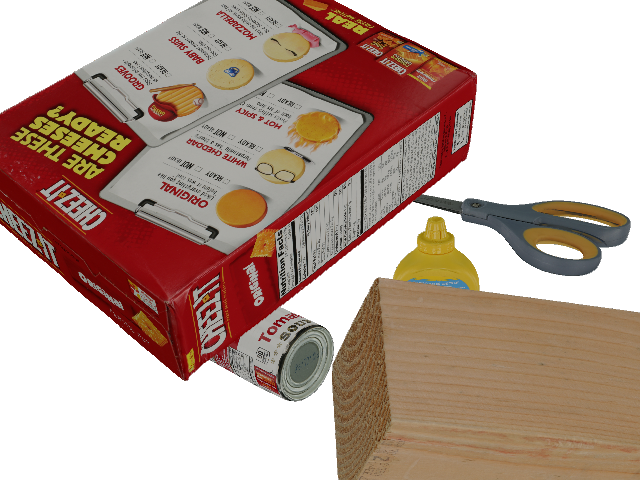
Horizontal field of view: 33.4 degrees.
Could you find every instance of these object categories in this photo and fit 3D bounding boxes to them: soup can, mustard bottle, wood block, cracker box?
[{"bbox_3d":[-0.048,0.086,0.892,0.102,0.068,0.068,21,13,37],"label":"soup can"},{"bbox_3d":[0.128,0.065,1.189,0.096,0.192,0.058,1,24,7],"label":"mustard bottle"},{"bbox_3d":[0.118,0.093,0.580,0.206,0.091,0.090,8,-41,-13],"label":"wood block"},{"bbox_3d":[-0.048,-0.048,0.567,0.164,0.072,0.213,34,58,30],"label":"cracker box"}]

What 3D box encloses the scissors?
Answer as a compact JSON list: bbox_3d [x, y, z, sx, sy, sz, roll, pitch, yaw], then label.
[{"bbox_3d":[0.115,-0.011,0.755,0.202,0.016,0.096,6,30,12],"label":"scissors"}]
